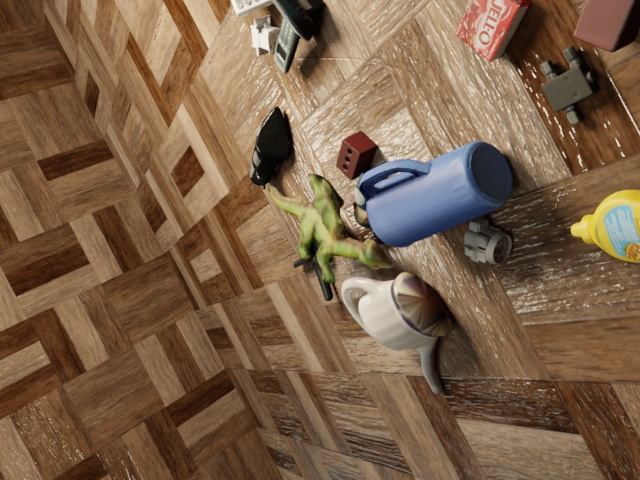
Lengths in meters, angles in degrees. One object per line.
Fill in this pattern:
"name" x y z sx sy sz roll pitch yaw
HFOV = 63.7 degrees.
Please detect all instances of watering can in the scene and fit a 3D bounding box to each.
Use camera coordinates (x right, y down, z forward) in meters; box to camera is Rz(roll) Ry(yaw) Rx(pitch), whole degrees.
"watering can" 0.197 0.195 1.114 0.106 0.347 0.220 -49 5 -36

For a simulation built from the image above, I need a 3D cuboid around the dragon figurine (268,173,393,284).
"dragon figurine" 0.004 -0.059 1.171 0.124 0.415 0.237 -31 -27 -29
